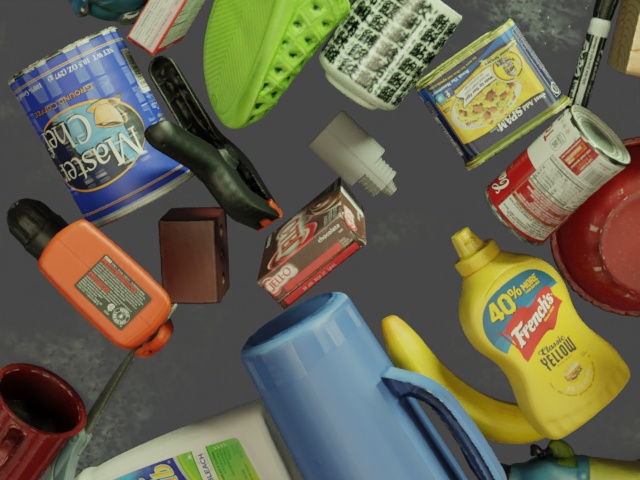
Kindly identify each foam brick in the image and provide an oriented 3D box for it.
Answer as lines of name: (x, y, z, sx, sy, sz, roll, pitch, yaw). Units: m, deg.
foam brick: (-0.111, 0.014, 0.944, 0.051, 0.053, 0.078, 0, 105, 5)

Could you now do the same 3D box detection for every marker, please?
marker: (0.224, -0.152, 0.886, 0.020, 0.020, 0.121, 14, 105, 2)

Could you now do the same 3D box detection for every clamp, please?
clamp: (-0.092, -0.077, 0.901, 0.039, 0.120, 0.171, -24, 136, 19)

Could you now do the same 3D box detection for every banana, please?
banana: (0.136, 0.136, 0.962, 0.197, 0.037, 0.069, 24, 76, -4)

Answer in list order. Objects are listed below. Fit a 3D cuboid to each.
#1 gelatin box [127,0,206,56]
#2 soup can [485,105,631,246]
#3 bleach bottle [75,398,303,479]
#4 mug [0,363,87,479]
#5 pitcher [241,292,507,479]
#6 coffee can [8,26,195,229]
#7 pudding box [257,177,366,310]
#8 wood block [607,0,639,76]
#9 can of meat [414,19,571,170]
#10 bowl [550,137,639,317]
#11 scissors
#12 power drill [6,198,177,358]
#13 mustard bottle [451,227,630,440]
gelatin box: (-0.115, -0.200, 0.873, 0.030, 0.073, 0.089, 35, 114, -3)
soup can: (0.194, -0.052, 0.876, 0.068, 0.068, 0.102, 40, 120, -5)
bleach bottle: (-0.143, 0.237, 0.999, 0.251, 0.068, 0.102, -24, 96, 13)
mug: (-0.276, 0.179, 0.972, 0.093, 0.117, 0.082, 34, 110, -9)
pitcher: (0.042, 0.168, 0.929, 0.149, 0.145, 0.243, -31, 97, -11)
coffee can: (-0.182, -0.093, 0.898, 0.103, 0.102, 0.140, -25, 100, 11)
pudding box: (-0.006, 0.001, 0.899, 0.090, 0.113, 0.039, -38, 102, 13)
wood block: (0.344, -0.159, 0.837, 0.206, 0.090, 0.091, 11, 105, 3)
can of meat: (0.140, -0.121, 0.884, 0.102, 0.057, 0.084, -34, 97, 13)
bowl: (0.278, -0.004, 0.900, 0.162, 0.055, 0.162, 1, 104, 6)
scissors: (-0.224, 0.203, 0.992, 0.016, 0.096, 0.202, 29, 111, -38)
power drill: (-0.192, 0.028, 0.891, 0.184, 0.188, 0.057, 43, 80, -7)
mustard bottle: (0.176, 0.070, 0.921, 0.096, 0.058, 0.191, -37, 93, -9)
